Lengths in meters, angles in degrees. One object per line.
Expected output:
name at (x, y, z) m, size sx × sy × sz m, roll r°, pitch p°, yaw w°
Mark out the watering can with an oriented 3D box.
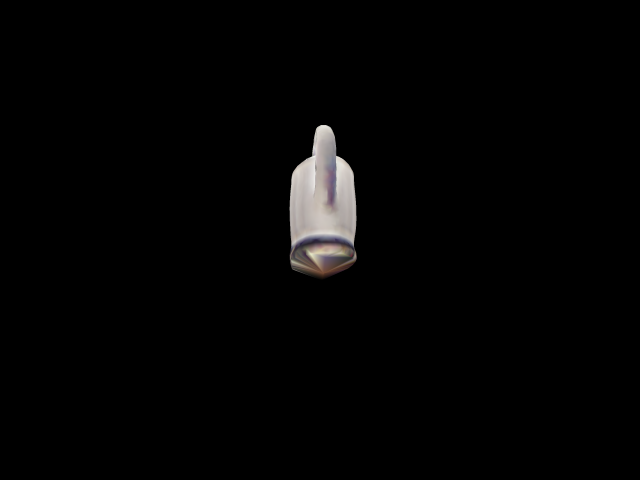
watering can at (0.003, -0.043, 0.850) m, size 0.104 × 0.228 × 0.342 m, roll 1°, pitch -18°, yaw -2°
